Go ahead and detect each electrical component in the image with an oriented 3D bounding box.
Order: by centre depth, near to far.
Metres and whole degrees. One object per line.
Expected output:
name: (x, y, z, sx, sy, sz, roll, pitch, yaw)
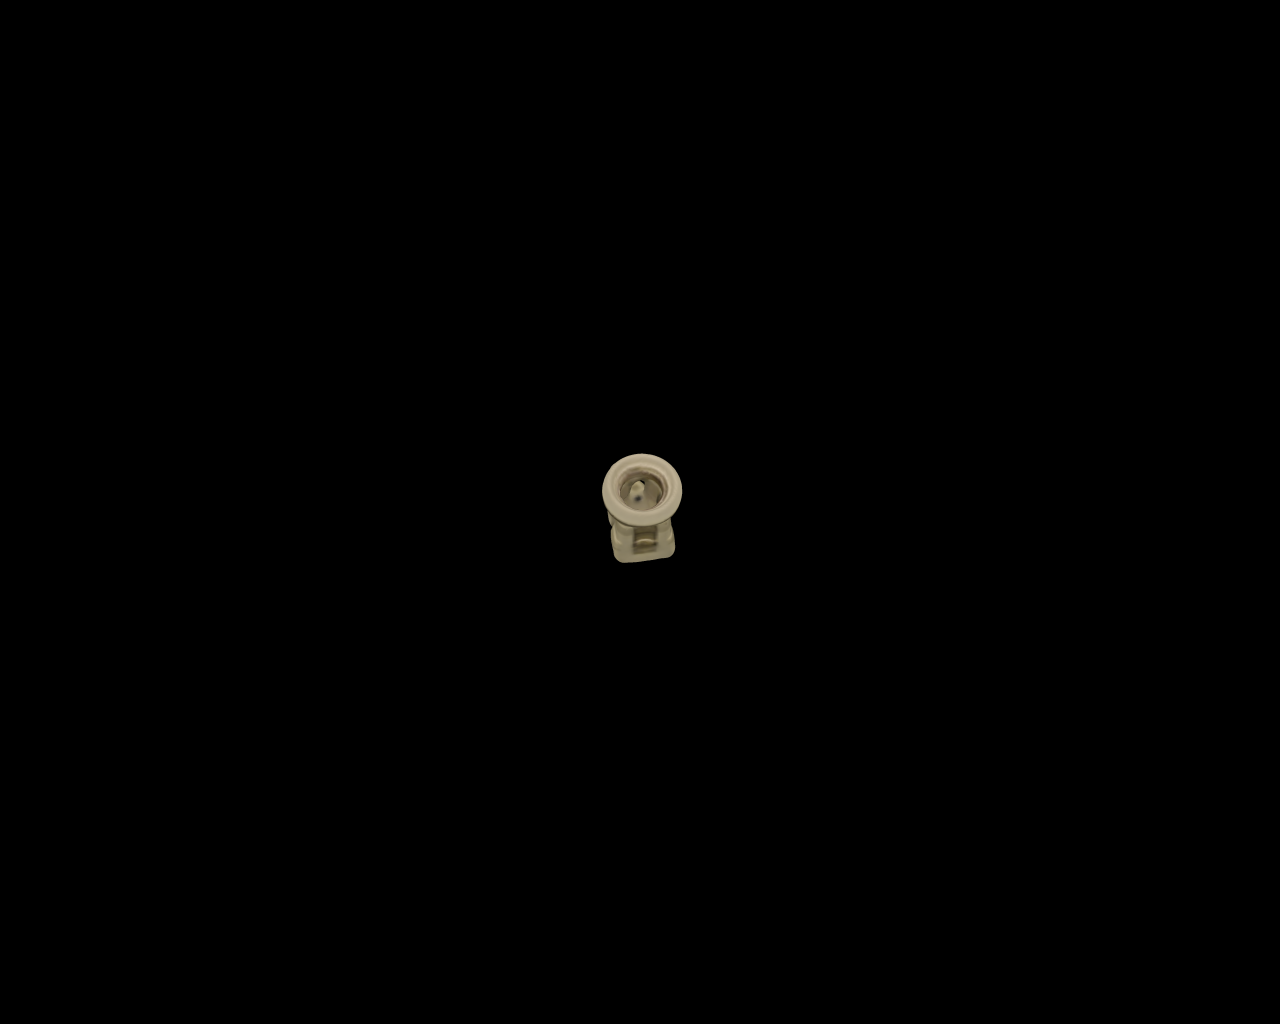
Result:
electrical component: (0.001, -0.003, 0.650, 0.048, 0.066, 0.055, -7, -32, -5)
